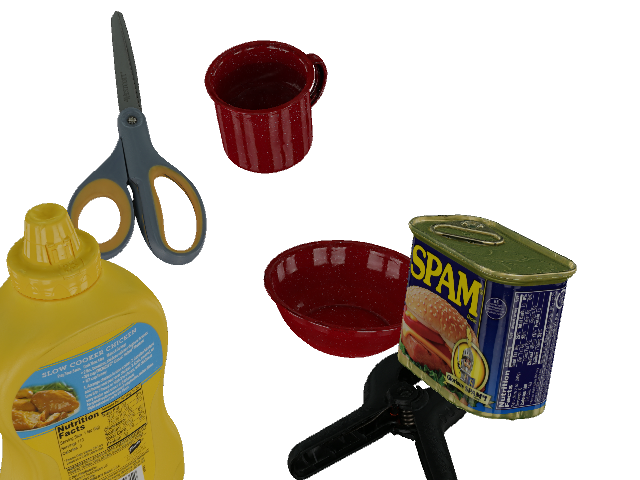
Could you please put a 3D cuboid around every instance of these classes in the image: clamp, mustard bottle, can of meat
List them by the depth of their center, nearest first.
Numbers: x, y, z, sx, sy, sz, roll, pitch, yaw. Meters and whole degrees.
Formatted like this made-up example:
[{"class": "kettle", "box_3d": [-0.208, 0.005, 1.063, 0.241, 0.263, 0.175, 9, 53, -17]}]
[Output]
[{"class": "mustard bottle", "box_3d": [-0.119, 0.066, 0.518, 0.096, 0.192, 0.058, -25, 42, -30]}, {"class": "can of meat", "box_3d": [0.086, 0.040, 0.585, 0.057, 0.084, 0.102, -3, 19, -26]}, {"class": "clamp", "box_3d": [0.068, 0.128, 0.758, 0.120, 0.039, 0.171, 19, 41, 26]}]

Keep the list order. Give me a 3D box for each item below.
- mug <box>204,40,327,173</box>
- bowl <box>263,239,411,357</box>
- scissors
[{"class": "mug", "box_3d": [-0.040, -0.120, 0.933, 0.117, 0.081, 0.093, -38, 57, -25]}, {"class": "bowl", "box_3d": [0.026, 0.061, 0.993, 0.162, 0.055, 0.162, 4, 29, -2]}, {"class": "scissors", "box_3d": [-0.140, -0.065, 0.702, 0.096, 0.202, 0.016, -20, -24, -19]}]
